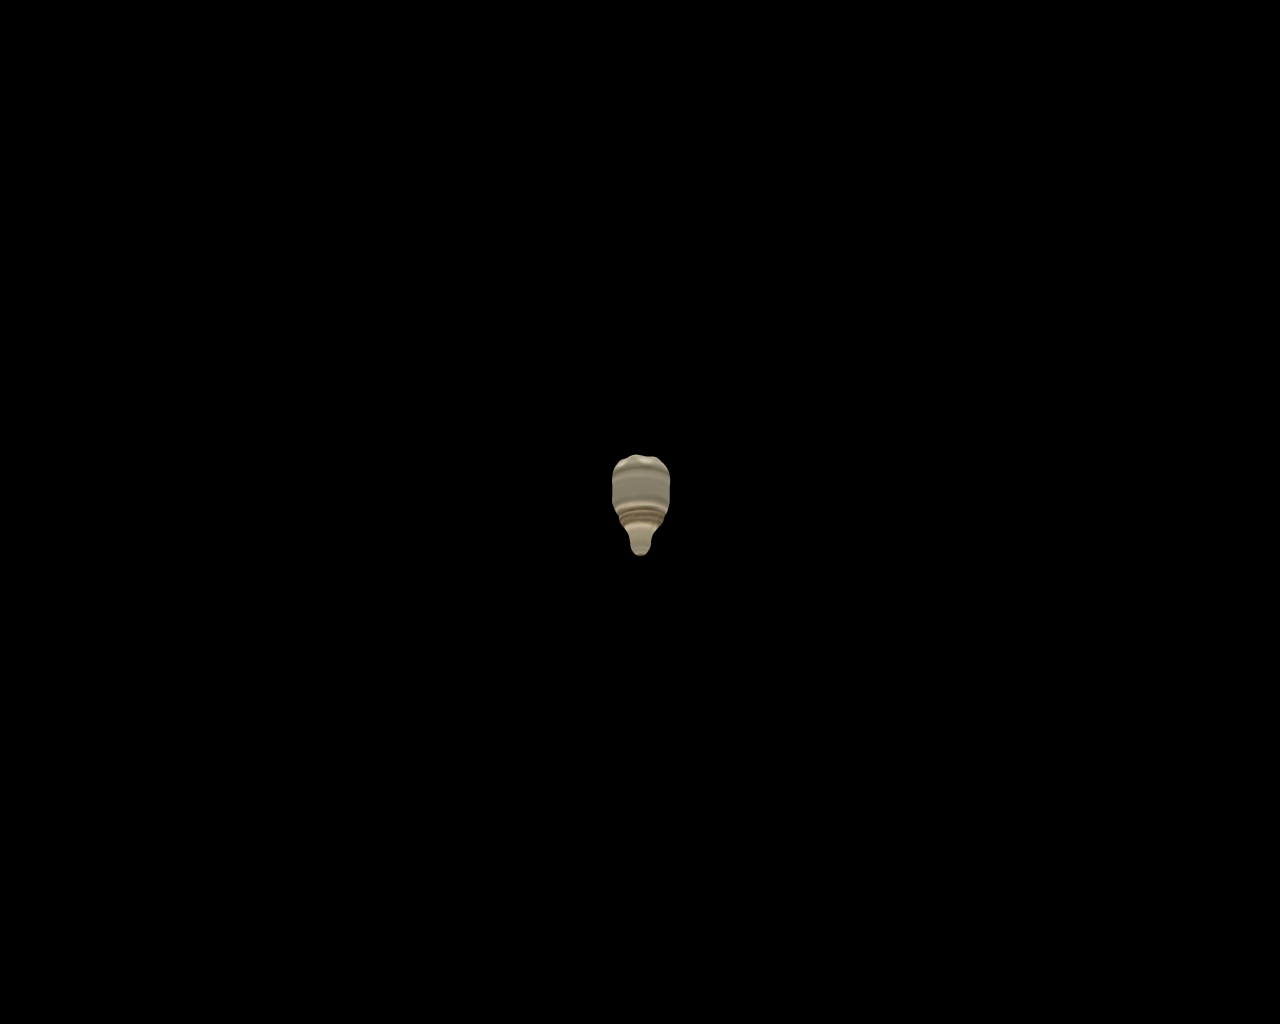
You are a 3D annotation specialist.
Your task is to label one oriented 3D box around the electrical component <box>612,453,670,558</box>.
[{"bbox_3d":[0.001,-0.003,0.650,0.035,0.061,0.035,0,-20,0],"label":"electrical component"}]
